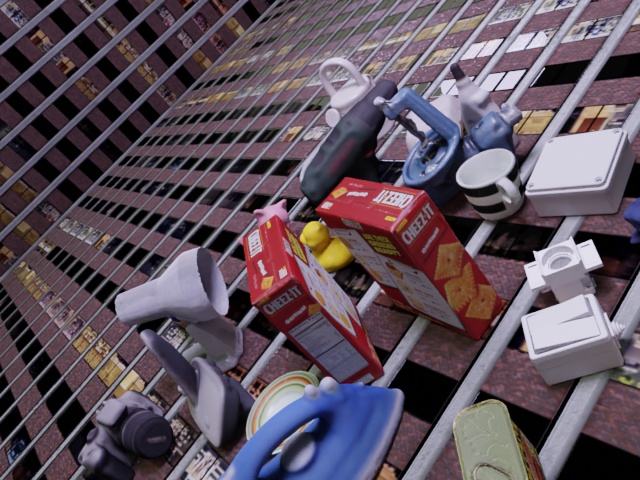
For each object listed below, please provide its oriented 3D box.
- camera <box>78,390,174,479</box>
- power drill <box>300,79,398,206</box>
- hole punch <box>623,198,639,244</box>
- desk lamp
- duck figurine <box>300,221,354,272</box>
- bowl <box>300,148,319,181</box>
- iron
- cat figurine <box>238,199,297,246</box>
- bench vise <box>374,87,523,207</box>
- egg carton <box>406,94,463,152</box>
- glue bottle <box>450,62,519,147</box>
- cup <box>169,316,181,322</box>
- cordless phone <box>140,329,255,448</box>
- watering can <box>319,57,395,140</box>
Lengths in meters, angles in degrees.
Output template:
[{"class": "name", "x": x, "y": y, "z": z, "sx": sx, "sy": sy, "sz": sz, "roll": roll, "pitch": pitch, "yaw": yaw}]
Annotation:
[{"class": "camera", "x": -0.314, "y": 0.323, "z": 0.938, "sx": 0.136, "sy": 0.101, "sz": 0.143, "roll": -2, "pitch": 47, "yaw": 47}, {"class": "power drill", "x": 0.085, "y": -0.119, "z": 0.956, "sx": 0.230, "sy": 0.209, "sz": 0.075, "roll": -44, "pitch": 30, "yaw": -5}, {"class": "hole punch", "x": 0.393, "y": -0.038, "z": 0.619, "sx": 0.108, "sy": 0.091, "sz": 0.101, "roll": -37, "pitch": 30, "yaw": 7}, {"class": "desk lamp", "x": -0.221, "y": 0.134, "z": 0.967, "sx": 0.203, "sy": 0.214, "sz": 0.117, "roll": -33, "pitch": 31, "yaw": 14}, {"class": "duck figurine", "x": 0.009, "y": 0.004, "z": 1.004, "sx": 0.104, "sy": 0.086, "sz": 0.077, "roll": -3, "pitch": 47, "yaw": 47}, {"class": "bowl", "x": 0.045, "y": -0.144, "z": 1.169, "sx": 0.167, "sy": 0.075, "sz": 0.167, "roll": -28, "pitch": 32, "yaw": 20}, {"class": "iron", "x": -0.019, "y": 0.243, "z": 0.668, "sx": 0.258, "sy": 0.142, "sz": 0.118, "roll": -47, "pitch": 31, "yaw": -11}, {"class": "cat figurine", "x": -0.101, "y": -0.017, "z": 1.124, "sx": 0.127, "sy": 0.118, "sz": 0.067, "roll": -33, "pitch": 31, "yaw": 13}, {"class": "bench vise", "x": 0.193, "y": -0.169, "z": 0.888, "sx": 0.207, "sy": 0.220, "sz": 0.121, "roll": -37, "pitch": 30, "yaw": 7}, {"class": "egg carton", "x": 0.215, "y": -0.204, "z": 1.060, "sx": 0.107, "sy": 0.070, "sz": 0.150, "roll": -22, "pitch": 35, "yaw": 29}, {"class": "glue bottle", "x": 0.254, "y": -0.214, "z": 0.925, "sx": 0.037, "sy": 0.173, "sz": 0.077, "roll": -50, "pitch": 31, "yaw": -15}, {"class": "cup", "x": -0.252, "y": 0.131, "z": 1.124, "sx": 0.091, "sy": 0.095, "sz": 0.117, "roll": -29, "pitch": 32, "yaw": 19}, {"class": "cordless phone", "x": -0.195, "y": 0.215, "z": 0.860, "sx": 0.094, "sy": 0.185, "sz": 0.147, "roll": -50, "pitch": 31, "yaw": -16}, {"class": "watering can", "x": 0.070, "y": -0.301, "z": 1.226, "sx": 0.100, "sy": 0.194, "sz": 0.173, "roll": -24, "pitch": 34, "yaw": 27}]
